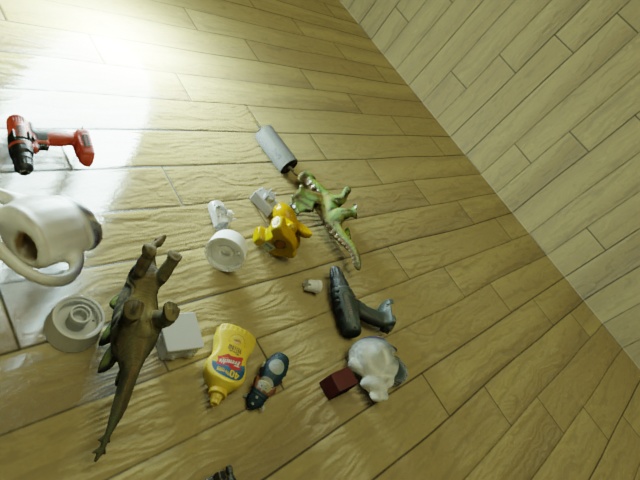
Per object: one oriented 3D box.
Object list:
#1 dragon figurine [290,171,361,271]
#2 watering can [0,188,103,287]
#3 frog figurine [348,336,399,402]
[{"bbox_3d":[0.005,-0.086,1.714,0.242,0.120,0.420,12,43,-26],"label":"dragon figurine"},{"bbox_3d":[-0.606,-0.050,1.071,0.349,0.102,0.227,47,25,5],"label":"watering can"},{"bbox_3d":[0.142,0.347,1.390,0.137,0.119,0.163,7,49,6],"label":"frog figurine"}]
